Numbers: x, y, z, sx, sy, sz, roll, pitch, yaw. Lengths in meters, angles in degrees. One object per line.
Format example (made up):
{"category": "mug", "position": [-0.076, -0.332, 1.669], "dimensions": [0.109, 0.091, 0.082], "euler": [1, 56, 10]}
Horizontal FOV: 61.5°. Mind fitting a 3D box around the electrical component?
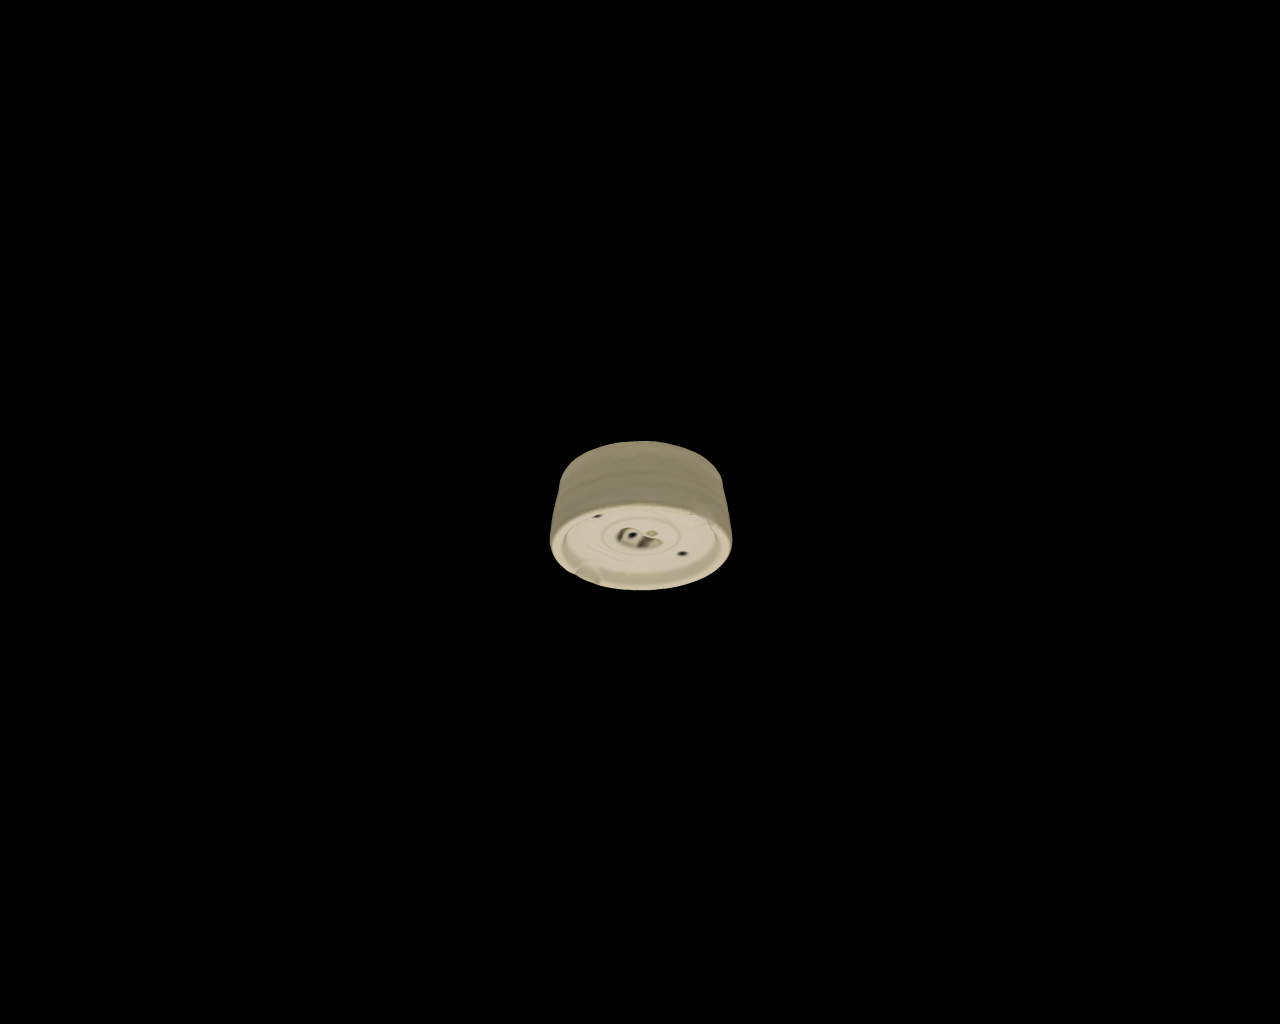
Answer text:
{"category": "electrical component", "position": [0.001, -0.003, 0.650], "dimensions": [0.108, 0.060, 0.108], "euler": [0, -30, 0]}
